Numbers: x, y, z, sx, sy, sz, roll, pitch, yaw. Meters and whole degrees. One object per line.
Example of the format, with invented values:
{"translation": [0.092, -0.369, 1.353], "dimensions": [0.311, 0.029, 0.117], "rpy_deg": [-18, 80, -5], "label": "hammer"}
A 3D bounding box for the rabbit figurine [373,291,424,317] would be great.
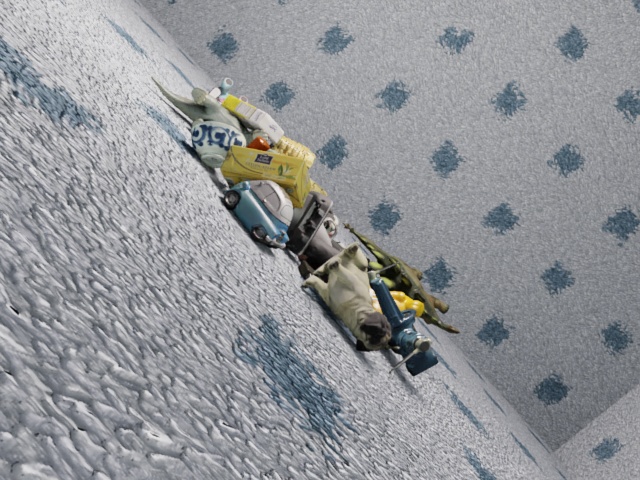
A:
{"translation": [0.164, 0.171, 1.387], "dimensions": [0.173, 0.122, 0.162], "rpy_deg": [6, 35, -52], "label": "rabbit figurine"}

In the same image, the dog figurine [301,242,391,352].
{"translation": [0.079, 0.114, 1.066], "dimensions": [0.190, 0.121, 0.172], "rpy_deg": [51, 43, -1], "label": "dog figurine"}

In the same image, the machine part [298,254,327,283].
{"translation": [0.014, 0.063, 1.283], "dimensions": [0.179, 0.056, 0.179], "rpy_deg": [47, 5, -6], "label": "machine part"}

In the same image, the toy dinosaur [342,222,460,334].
{"translation": [0.231, 0.110, 1.577], "dimensions": [0.472, 0.105, 0.198], "rpy_deg": [45, 8, 34], "label": "toy dinosaur"}

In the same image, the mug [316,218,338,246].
{"translation": [-0.003, -0.004, 1.393], "dimensions": [0.107, 0.109, 0.081], "rpy_deg": [59, -9, -33], "label": "mug"}

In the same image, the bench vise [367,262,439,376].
{"translation": [0.167, 0.180, 1.206], "dimensions": [0.223, 0.129, 0.240], "rpy_deg": [157, -92, -89], "label": "bench vise"}

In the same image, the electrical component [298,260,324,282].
{"translation": [-0.016, 0.078, 1.142], "dimensions": [0.063, 0.021, 0.094], "rpy_deg": [45, 7, -25], "label": "electrical component"}

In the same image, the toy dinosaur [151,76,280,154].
{"translation": [-0.254, -0.285, 1.414], "dimensions": [0.405, 0.131, 0.192], "rpy_deg": [42, -5, -5], "label": "toy dinosaur"}

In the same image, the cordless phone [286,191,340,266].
{"translation": [0.007, -0.015, 1.174], "dimensions": [0.184, 0.146, 0.088], "rpy_deg": [33, 0, 19], "label": "cordless phone"}

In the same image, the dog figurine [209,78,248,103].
{"translation": [-0.326, -0.406, 1.730], "dimensions": [0.108, 0.191, 0.219], "rpy_deg": [43, -27, -11], "label": "dog figurine"}

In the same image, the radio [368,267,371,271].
{"translation": [0.179, 0.173, 1.604], "dimensions": [0.230, 0.073, 0.131], "rpy_deg": [51, 9, 27], "label": "radio"}

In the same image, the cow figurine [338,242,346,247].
{"translation": [0.092, 0.070, 1.712], "dimensions": [0.167, 0.068, 0.098], "rpy_deg": [44, 2, -34], "label": "cow figurine"}

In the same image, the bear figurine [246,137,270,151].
{"translation": [-0.125, -0.139, 1.303], "dimensions": [0.195, 0.132, 0.120], "rpy_deg": [32, 34, -50], "label": "bear figurine"}

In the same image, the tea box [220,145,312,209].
{"translation": [-0.112, -0.132, 1.128], "dimensions": [0.170, 0.068, 0.098], "rpy_deg": [13, -25, 14], "label": "tea box"}

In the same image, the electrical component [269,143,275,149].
{"translation": [-0.189, -0.249, 1.554], "dimensions": [0.047, 0.119, 0.075], "rpy_deg": [45, 9, -23], "label": "electrical component"}

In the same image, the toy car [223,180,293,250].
{"translation": [-0.108, -0.062, 1.048], "dimensions": [0.162, 0.103, 0.109], "rpy_deg": [48, 7, 26], "label": "toy car"}

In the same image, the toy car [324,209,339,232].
{"translation": [-0.044, -0.075, 1.442], "dimensions": [0.202, 0.056, 0.073], "rpy_deg": [23, 28, -2], "label": "toy car"}

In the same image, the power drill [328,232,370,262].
{"translation": [0.044, 0.020, 1.548], "dimensions": [0.207, 0.086, 0.232], "rpy_deg": [45, 8, 26], "label": "power drill"}
